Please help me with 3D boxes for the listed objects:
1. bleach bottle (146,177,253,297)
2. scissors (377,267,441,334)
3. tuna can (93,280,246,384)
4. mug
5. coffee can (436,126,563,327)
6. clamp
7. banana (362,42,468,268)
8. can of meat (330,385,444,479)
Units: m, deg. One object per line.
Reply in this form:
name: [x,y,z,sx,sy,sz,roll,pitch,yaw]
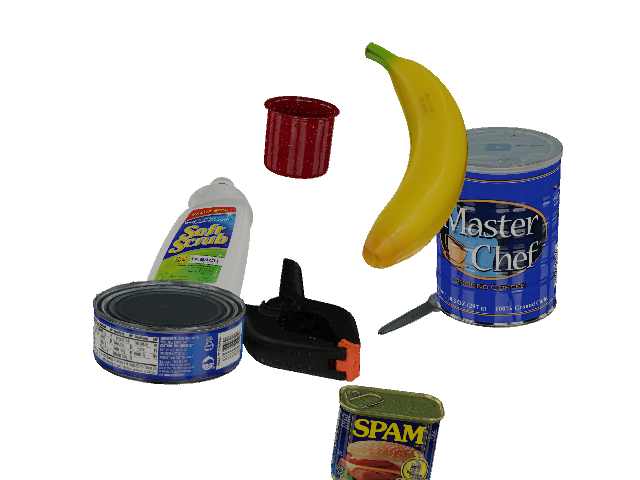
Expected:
bleach bottle: [-0.129,0.010,1.153,0.102,0.068,0.250,0,35,4]
scissors: [0.122,0.054,1.165,0.201,0.016,0.096,-9,41,-31]
tuna can: [-0.086,0.051,0.605,0.086,0.034,0.086,4,15,-1]
mug: [-0.021,-0.130,1.328,0.093,0.081,0.117,16,25,22]
coffee can: [0.147,-0.013,0.888,0.103,0.140,0.103,-3,23,1]
clamp: [-0.030,0.064,0.895,0.164,0.036,0.210,-19,27,-40]
banana: [0.062,-0.054,0.690,0.069,0.197,0.037,3,-43,-1]
can of meat: [0.063,0.194,1.036,0.102,0.084,0.057,7,16,-2]
